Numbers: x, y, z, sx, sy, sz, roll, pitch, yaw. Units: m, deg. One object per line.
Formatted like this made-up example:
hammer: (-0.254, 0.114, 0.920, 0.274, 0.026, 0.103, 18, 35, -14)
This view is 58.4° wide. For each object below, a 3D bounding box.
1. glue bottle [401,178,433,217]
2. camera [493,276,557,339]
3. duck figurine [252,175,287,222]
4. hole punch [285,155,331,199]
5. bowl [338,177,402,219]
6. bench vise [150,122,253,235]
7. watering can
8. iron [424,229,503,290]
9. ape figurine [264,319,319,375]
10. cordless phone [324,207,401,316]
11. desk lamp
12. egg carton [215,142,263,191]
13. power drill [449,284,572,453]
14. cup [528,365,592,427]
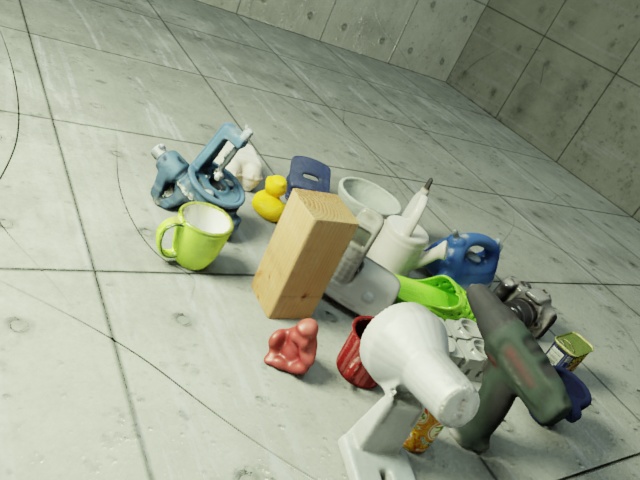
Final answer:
glue bottle: (0.232, -0.077, 1.395, 0.037, 0.173, 0.078, 32, 28, 11)
camera: (0.438, 0.145, 1.268, 0.137, 0.101, 0.142, -4, 40, -44)
duck figurine: (-0.098, -0.097, 1.240, 0.078, 0.086, 0.104, 7, 33, -32)
hole punch: (-0.026, -0.137, 1.365, 0.109, 0.091, 0.101, 16, 29, -20)
bowl: (0.111, -0.082, 1.406, 0.168, 0.074, 0.167, 21, 28, -11)
bench vise: (-0.218, -0.133, 1.054, 0.207, 0.219, 0.121, 23, 28, -7)
watering can: (0.187, -0.007, 1.213, 0.173, 0.194, 0.101, 19, 28, -13)
iron: (0.354, 0.039, 1.335, 0.259, 0.141, 0.118, 3, 36, -38)
ape figurine: (-0.032, 0.154, 0.860, 0.076, 0.092, 0.077, -5, 40, -45)
cordless phone: (0.091, 0.044, 1.054, 0.147, 0.185, 0.094, 30, 28, 6)
desk lamp: (0.114, 0.217, 0.747, 0.118, 0.213, 0.203, 13, 30, -24)
egg carton: (-0.194, -0.176, 1.312, 0.107, 0.069, 0.150, 9, 32, -29)
power drill: (0.263, 0.212, 0.888, 0.076, 0.208, 0.229, 0, 38, -41)
cup: (0.414, 0.292, 1.004, 0.092, 0.095, 0.118, 23, 28, -7)
